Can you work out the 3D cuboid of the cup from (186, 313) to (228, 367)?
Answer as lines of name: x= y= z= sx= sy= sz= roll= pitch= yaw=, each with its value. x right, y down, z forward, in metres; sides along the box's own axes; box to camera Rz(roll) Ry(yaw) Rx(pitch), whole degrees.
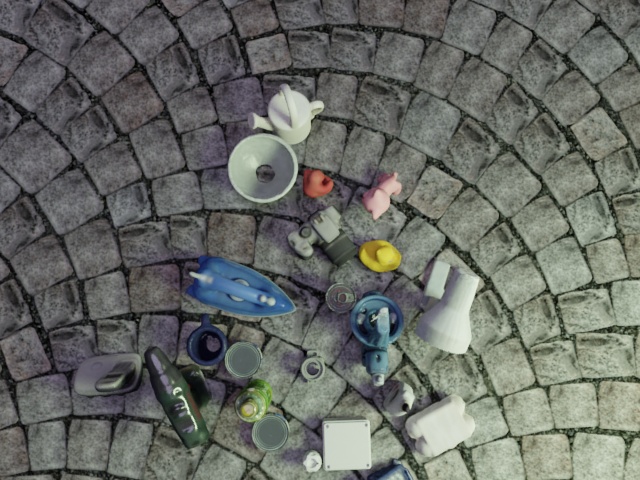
cup: x=-0.255 y=0.228 z=1.321 sx=0.091 sy=0.095 sz=0.118 roll=-6 pitch=84 yaw=-2

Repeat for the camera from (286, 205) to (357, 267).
camera: x=0.012 y=0.005 z=1.350 sx=0.143 sy=0.101 sz=0.137 roll=-39 pitch=86 yaw=-5

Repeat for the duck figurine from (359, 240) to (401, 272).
duck figurine: x=0.145 y=0.035 z=1.358 sx=0.104 sy=0.086 sz=0.077 roll=16 pitch=83 yaw=1

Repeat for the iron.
iron: x=-0.178 y=0.117 z=1.312 sx=0.258 sy=0.141 sz=0.119 roll=18 pitch=83 yaw=1

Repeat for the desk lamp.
desk lamp: x=0.287 y=0.144 z=1.285 sx=0.118 sy=0.213 sz=0.203 roll=19 pitch=83 yaw=1

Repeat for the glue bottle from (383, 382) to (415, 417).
glue bottle: x=0.182 y=0.363 z=1.278 sx=0.037 sy=0.173 sz=0.078 roll=34 pitch=84 yaw=3

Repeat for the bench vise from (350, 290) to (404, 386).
bench vise: x=0.140 y=0.214 z=1.271 sx=0.121 sy=0.219 sz=0.207 roll=-19 pitch=84 yaw=-3

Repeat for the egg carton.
egg carton: x=0.279 y=0.431 z=1.325 sx=0.150 sy=0.069 sz=0.107 roll=-29 pitch=85 yaw=-4

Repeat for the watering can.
watering can: x=-0.078 y=-0.293 z=1.334 sx=0.173 sy=0.194 sz=0.101 roll=-38 pitch=86 yaw=-5

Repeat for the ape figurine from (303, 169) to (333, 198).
ape figurine: x=-0.010 y=-0.142 z=1.371 sx=0.076 sy=0.092 sz=0.078 roll=-41 pitch=86 yaw=-5

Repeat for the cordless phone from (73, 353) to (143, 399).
cordless phone: x=-0.479 y=0.305 z=1.261 sx=0.147 sy=0.185 sz=0.094 roll=-8 pitch=84 yaw=-2

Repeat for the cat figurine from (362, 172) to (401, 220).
cat figurine: x=0.145 y=-0.108 z=1.358 sx=0.067 sy=0.117 sz=0.128 roll=36 pitch=84 yaw=3

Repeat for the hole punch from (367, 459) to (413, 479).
hole punch: x=0.169 y=0.569 z=1.296 sx=0.101 sy=0.091 sz=0.108 roll=-25 pitch=85 yaw=-4

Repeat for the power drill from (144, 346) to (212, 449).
power drill: x=-0.304 y=0.332 z=1.251 sx=0.075 sy=0.208 sz=0.229 roll=-26 pitch=85 yaw=-4

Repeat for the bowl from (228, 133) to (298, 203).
bowl: x=-0.135 y=-0.167 z=1.379 sx=0.167 sy=0.074 sz=0.167 roll=0 pitch=84 yaw=-1
